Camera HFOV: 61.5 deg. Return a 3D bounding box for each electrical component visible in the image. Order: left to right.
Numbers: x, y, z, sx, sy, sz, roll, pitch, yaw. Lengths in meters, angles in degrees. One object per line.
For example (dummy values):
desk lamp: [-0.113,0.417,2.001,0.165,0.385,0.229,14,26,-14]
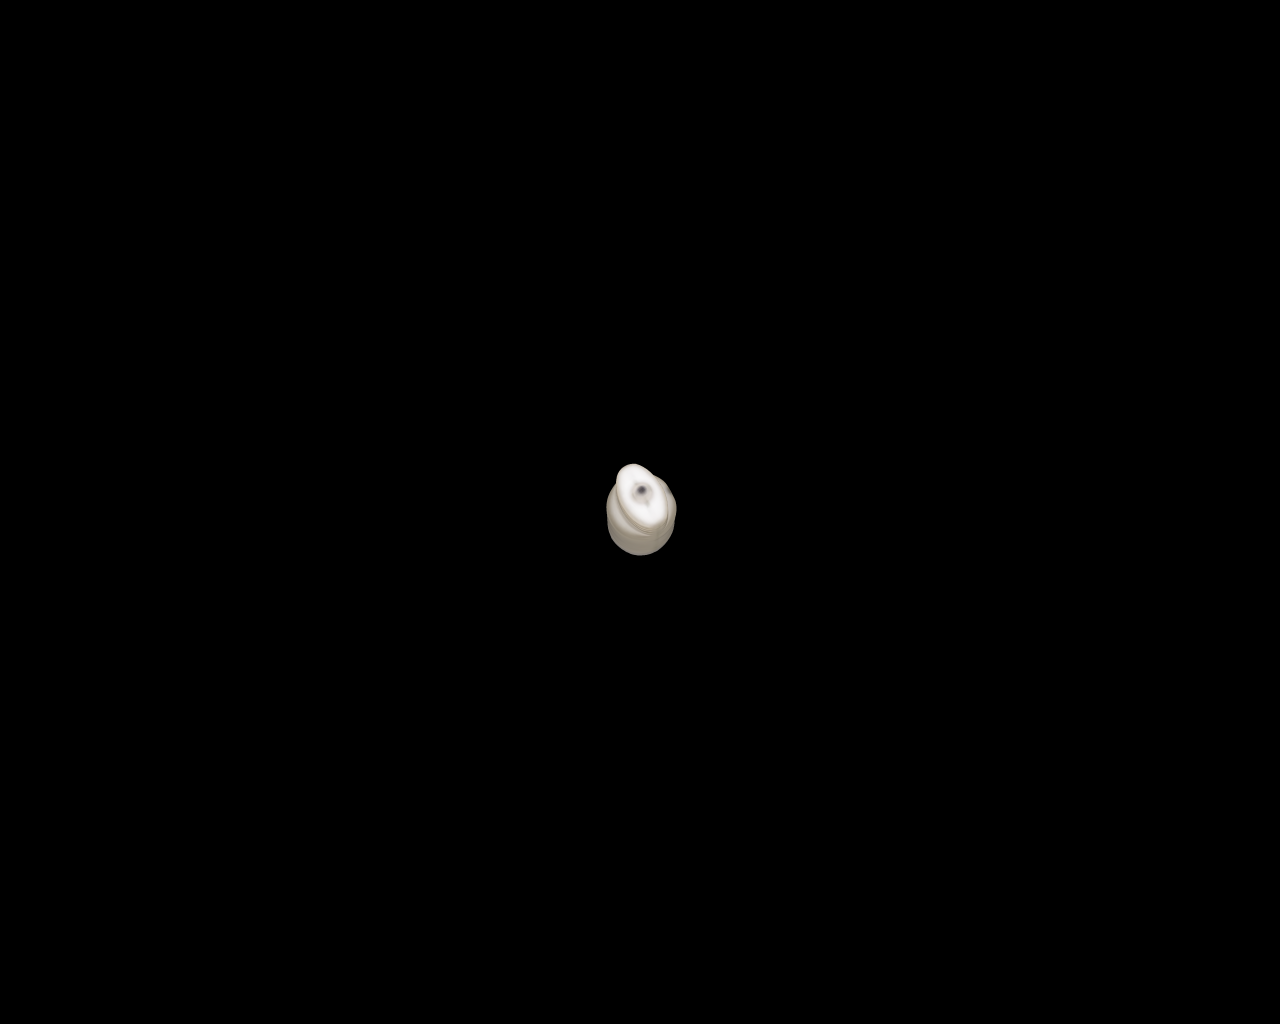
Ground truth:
electrical component: [0.001,-0.003,0.650,0.043,0.043,0.081,0,-15,0]
